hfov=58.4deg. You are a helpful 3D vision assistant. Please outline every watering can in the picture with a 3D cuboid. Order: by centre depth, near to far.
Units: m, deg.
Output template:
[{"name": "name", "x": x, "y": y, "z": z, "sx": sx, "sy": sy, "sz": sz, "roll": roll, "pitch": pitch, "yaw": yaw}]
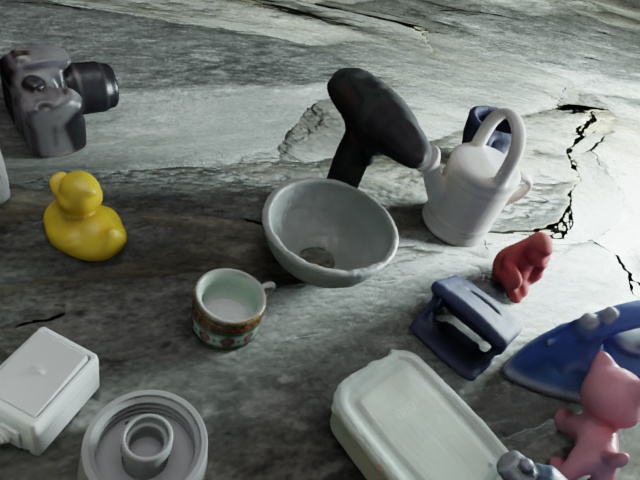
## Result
[{"name": "watering can", "x": 0.214, "y": -0.089, "z": 0.782, "sx": 0.173, "sy": 0.194, "sz": 0.100, "roll": -13, "pitch": 52, "yaw": -30}]

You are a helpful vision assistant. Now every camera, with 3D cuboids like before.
[{"name": "camera", "x": -0.335, "y": -0.197, "z": 0.756, "sx": 0.137, "sy": 0.101, "sz": 0.143, "roll": -18, "pitch": 55, "yaw": -34}]

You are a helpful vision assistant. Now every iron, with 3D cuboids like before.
[{"name": "iron", "x": 0.351, "y": 0.114, "z": 0.667, "sx": 0.259, "sy": 0.141, "sz": 0.118, "roll": 0, "pitch": 46, "yaw": -20}]

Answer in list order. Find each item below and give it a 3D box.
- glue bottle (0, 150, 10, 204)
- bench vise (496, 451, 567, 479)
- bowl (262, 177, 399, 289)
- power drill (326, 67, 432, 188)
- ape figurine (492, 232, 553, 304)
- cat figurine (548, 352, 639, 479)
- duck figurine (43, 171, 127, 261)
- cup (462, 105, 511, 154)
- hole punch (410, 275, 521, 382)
[{"name": "glue bottle", "x": -0.375, "y": -0.117, "z": 0.608, "sx": 0.078, "sy": 0.173, "sz": 0.037, "roll": 33, "pitch": 45, "yaw": 14}, {"name": "bench vise", "x": 0.245, "y": 0.239, "z": 0.445, "sx": 0.207, "sy": 0.220, "sz": 0.121, "roll": 22, "pitch": 43, "yaw": 2}, {"name": "bowl", "x": 0.006, "y": 0.003, "z": 0.701, "sx": 0.167, "sy": 0.075, "sz": 0.167, "roll": 11, "pitch": 44, "yaw": -10}, {"name": "power drill", "x": 0.055, "y": -0.104, "z": 0.728, "sx": 0.076, "sy": 0.208, "sz": 0.229, "roll": -3, "pitch": 48, "yaw": -22}, {"name": "ape figurine", "x": 0.276, "y": 0.027, "z": 0.763, "sx": 0.078, "sy": 0.092, "sz": 0.076, "roll": -1, "pitch": 47, "yaw": -21}, {"name": "cat figurine", "x": 0.297, "y": 0.186, "z": 0.592, "sx": 0.067, "sy": 0.118, "sz": 0.128, "roll": 24, "pitch": 43, "yaw": 5}, {"name": "duck figurine", "x": -0.259, "y": -0.033, "z": 0.631, "sx": 0.104, "sy": 0.086, "sz": 0.078, "roll": 35, "pitch": 45, "yaw": 15}, {"name": "cup", "x": 0.267, "y": -0.153, "z": 0.939, "sx": 0.091, "sy": 0.095, "sz": 0.118, "roll": 27, "pitch": 43, "yaw": 8}, {"name": "hole punch", "x": 0.175, "y": 0.087, "z": 0.666, "sx": 0.108, "sy": 0.091, "sz": 0.101, "roll": 41, "pitch": 47, "yaw": 21}]
